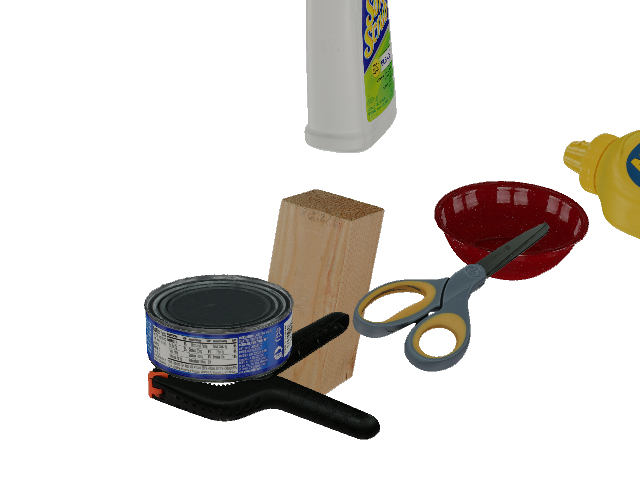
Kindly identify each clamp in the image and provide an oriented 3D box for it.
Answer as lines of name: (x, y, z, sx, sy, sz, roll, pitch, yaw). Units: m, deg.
clamp: (-0.051, 0.133, 0.987, 0.209, 0.036, 0.165, -6, 35, -15)

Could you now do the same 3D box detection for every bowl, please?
bowl: (0.201, -0.004, 1.140, 0.162, 0.055, 0.162, -1, 31, 0)

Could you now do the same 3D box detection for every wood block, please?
wood block: (-0.003, 0.057, 1.196, 0.090, 0.206, 0.090, 17, 18, 23)

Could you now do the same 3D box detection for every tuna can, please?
tuna can: (-0.058, 0.050, 0.618, 0.086, 0.034, 0.086, 1, 18, -1)

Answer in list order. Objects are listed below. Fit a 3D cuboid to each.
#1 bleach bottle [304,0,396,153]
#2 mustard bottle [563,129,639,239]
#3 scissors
bleach bottle: (0.021, -0.209, 0.926, 0.068, 0.251, 0.102, 10, 34, 24)
mustard bottle: (0.236, -0.027, 0.666, 0.096, 0.058, 0.192, -31, 39, -33)
scissors: (0.121, 0.043, 0.820, 0.201, 0.016, 0.096, -17, 47, -22)
